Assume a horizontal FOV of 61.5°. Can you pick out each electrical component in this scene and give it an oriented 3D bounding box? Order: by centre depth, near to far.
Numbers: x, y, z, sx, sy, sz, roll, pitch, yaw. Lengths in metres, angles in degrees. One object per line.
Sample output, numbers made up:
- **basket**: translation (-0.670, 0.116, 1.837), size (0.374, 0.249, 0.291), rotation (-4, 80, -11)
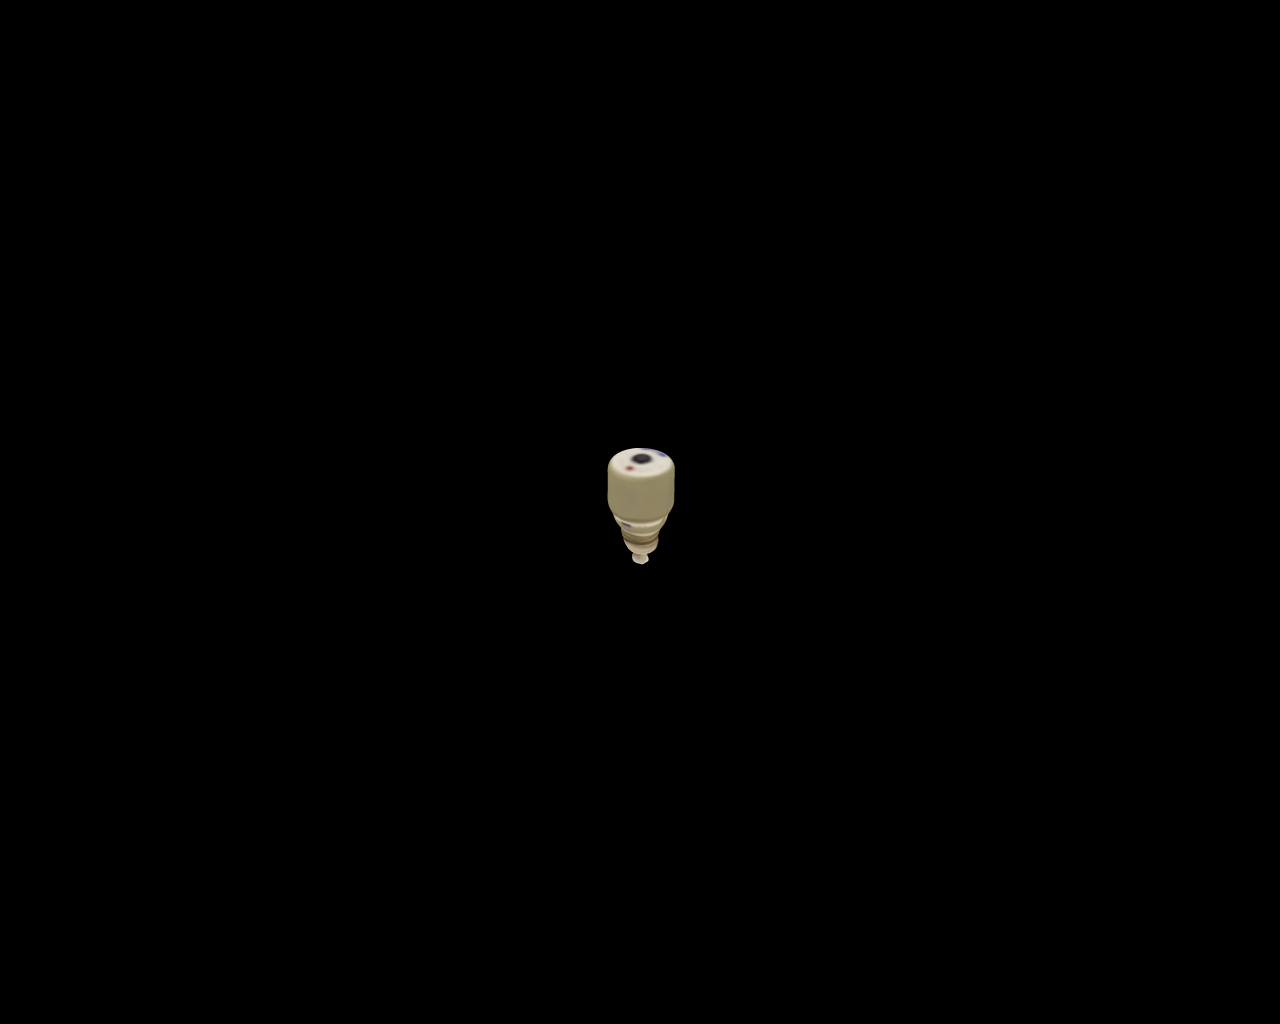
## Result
- **electrical component**: translation (0.001, -0.003, 0.650), size (0.040, 0.078, 0.040), rotation (0, 32, 0)
